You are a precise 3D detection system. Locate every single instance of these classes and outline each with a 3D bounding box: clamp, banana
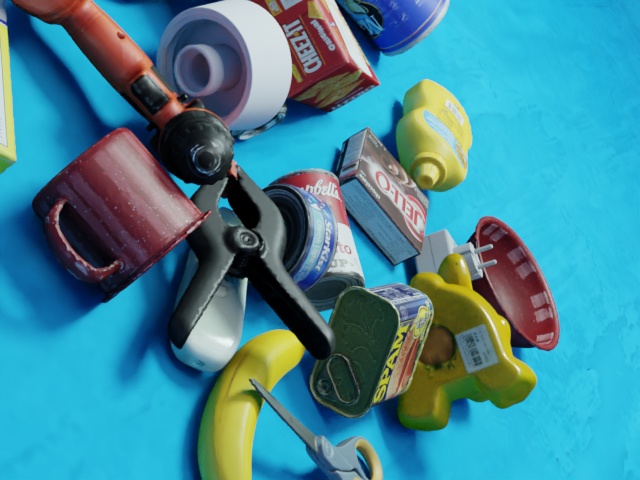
[{"bbox_3d":[-0.048,0.016,0.766,0.120,0.039,0.171,19,47,-24],"label":"clamp"},{"bbox_3d":[-0.050,0.118,0.757,0.197,0.037,0.069,-73,145,-51],"label":"banana"}]

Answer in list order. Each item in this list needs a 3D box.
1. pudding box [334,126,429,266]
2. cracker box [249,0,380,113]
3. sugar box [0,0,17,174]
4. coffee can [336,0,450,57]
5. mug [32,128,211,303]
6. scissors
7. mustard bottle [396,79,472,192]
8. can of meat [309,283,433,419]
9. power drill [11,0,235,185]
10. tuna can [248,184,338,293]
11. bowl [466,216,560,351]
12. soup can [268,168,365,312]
[{"bbox_3d":[0.062,-0.043,1.066,0.113,0.039,0.090,46,32,-23],"label":"pudding box"},{"bbox_3d":[-0.022,-0.209,0.999,0.164,0.072,0.213,62,10,2],"label":"cracker box"},{"bbox_3d":[-0.243,-0.124,0.666,0.093,0.048,0.176,25,41,-45],"label":"sugar box"},{"bbox_3d":[0.068,-0.299,1.242,0.140,0.103,0.102,43,33,-26],"label":"coffee can"},{"bbox_3d":[-0.136,-0.014,0.687,0.081,0.093,0.117,50,33,-7],"label":"mug"},{"bbox_3d":[0.005,0.149,0.798,0.201,0.016,0.096,59,20,-24],"label":"scissors"},{"bbox_3d":[0.125,-0.106,1.186,0.096,0.058,0.191,50,26,-17],"label":"mustard bottle"},{"bbox_3d":[0.045,0.086,0.866,0.057,0.102,0.083,24,13,25],"label":"can of meat"},{"bbox_3d":[-0.134,-0.117,0.748,0.187,0.057,0.184,50,-3,-16],"label":"power drill"},{"bbox_3d":[-0.029,-0.001,0.841,0.033,0.086,0.086,19,49,-47],"label":"tuna can"},{"bbox_3d":[0.196,0.057,1.166,0.162,0.055,0.162,37,36,-34],"label":"bowl"},{"bbox_3d":[-0.006,0.001,0.891,0.068,0.069,0.102,21,46,-48],"label":"soup can"}]
